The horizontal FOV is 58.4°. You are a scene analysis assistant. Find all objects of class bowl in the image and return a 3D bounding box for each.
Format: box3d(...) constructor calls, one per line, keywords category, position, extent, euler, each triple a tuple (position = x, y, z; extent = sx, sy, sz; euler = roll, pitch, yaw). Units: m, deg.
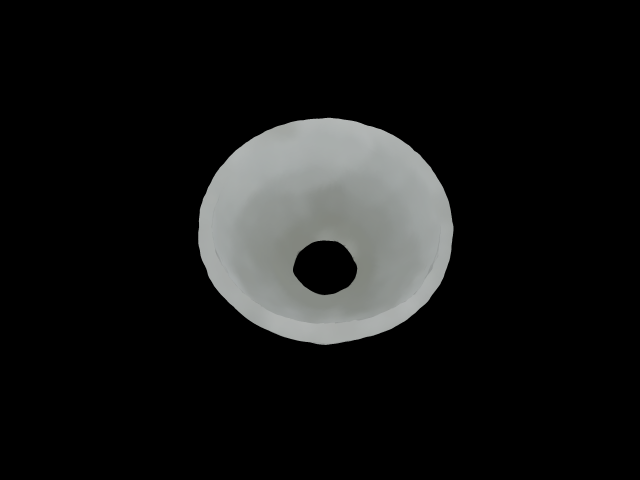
box3d(category="bowl", position=(0.004, 0.001, 0.400), extent=(0.167, 0.075, 0.167), euler=(0, 61, 0))
